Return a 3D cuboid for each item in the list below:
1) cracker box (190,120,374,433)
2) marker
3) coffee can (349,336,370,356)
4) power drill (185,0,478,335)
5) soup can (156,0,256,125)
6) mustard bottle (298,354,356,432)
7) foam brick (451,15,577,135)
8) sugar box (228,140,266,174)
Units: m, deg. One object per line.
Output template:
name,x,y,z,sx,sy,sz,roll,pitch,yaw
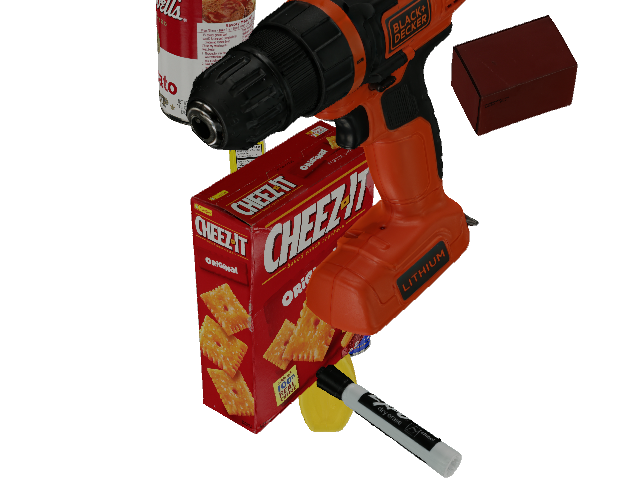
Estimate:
cracker box,-0.026,0.031,0.899,0.072,0.214,0.163,25,41,29
marker,0.043,0.120,0.725,0.121,0.020,0.020,32,18,32
coffee can,0.022,0.081,1.511,0.103,0.140,0.103,0,21,0
power drill,0.018,-0.044,0.545,0.057,0.187,0.184,26,50,36
soup can,-0.077,-0.137,0.722,0.068,0.102,0.068,3,34,-2
mustard bottle,0.003,0.110,1.130,0.058,0.096,0.191,-1,27,-3
foam brick,0.143,-0.122,0.792,0.078,0.051,0.053,-18,-28,-5
sugar box,-0.086,-0.092,1.265,0.048,0.176,0.093,-8,26,-4
